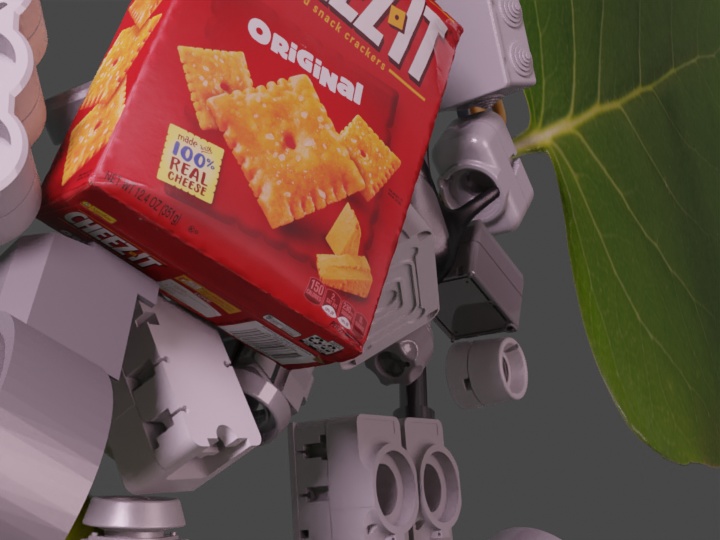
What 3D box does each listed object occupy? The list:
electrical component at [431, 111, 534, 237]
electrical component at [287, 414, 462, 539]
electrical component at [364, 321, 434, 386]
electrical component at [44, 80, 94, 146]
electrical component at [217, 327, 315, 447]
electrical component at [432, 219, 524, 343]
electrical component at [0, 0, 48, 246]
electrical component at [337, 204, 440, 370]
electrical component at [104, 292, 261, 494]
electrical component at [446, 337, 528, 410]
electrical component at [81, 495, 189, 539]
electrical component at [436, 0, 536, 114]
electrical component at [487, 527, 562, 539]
[{"bbox_3d":[0.103,-0.078,0.909,0.095,0.054,0.059,63,34,-22],"label":"electrical component"},{"bbox_3d":[0.016,0.187,0.671,0.105,0.060,0.186,15,67,-55],"label":"electrical component"},{"bbox_3d":[0.032,0.051,0.762,0.043,0.043,0.062,66,32,-18],"label":"electrical component"},{"bbox_3d":[-0.132,-0.067,0.545,0.045,0.045,0.055,-43,115,-54],"label":"electrical component"},{"bbox_3d":[-0.061,0.060,0.599,0.078,0.058,0.057,55,35,-31],"label":"electrical component"},{"bbox_3d":[0.086,0.010,0.844,0.096,0.062,0.061,47,43,-39],"label":"electrical component"},{"bbox_3d":[-0.167,-0.069,0.479,0.073,0.052,0.138,102,-17,-60],"label":"electrical component"},{"bbox_3d":[0.000,0.000,0.654,0.057,0.078,0.113,54,-12,28],"label":"electrical component"},{"bbox_3d":[-0.097,0.059,0.524,0.050,0.056,0.089,12,46,-55],"label":"electrical component"},{"bbox_3d":[0.102,0.081,0.857,0.055,0.047,0.055,26,58,-51],"label":"electrical component"},{"bbox_3d":[-0.108,0.136,0.510,0.066,0.048,0.055,15,75,-55],"label":"electrical component"},{"bbox_3d":[0.092,-0.181,0.889,0.048,0.100,0.099,-10,88,-45],"label":"electrical component"},{"bbox_3d":[0.114,0.246,0.766,0.060,0.108,0.108,-22,98,-52],"label":"electrical component"}]
